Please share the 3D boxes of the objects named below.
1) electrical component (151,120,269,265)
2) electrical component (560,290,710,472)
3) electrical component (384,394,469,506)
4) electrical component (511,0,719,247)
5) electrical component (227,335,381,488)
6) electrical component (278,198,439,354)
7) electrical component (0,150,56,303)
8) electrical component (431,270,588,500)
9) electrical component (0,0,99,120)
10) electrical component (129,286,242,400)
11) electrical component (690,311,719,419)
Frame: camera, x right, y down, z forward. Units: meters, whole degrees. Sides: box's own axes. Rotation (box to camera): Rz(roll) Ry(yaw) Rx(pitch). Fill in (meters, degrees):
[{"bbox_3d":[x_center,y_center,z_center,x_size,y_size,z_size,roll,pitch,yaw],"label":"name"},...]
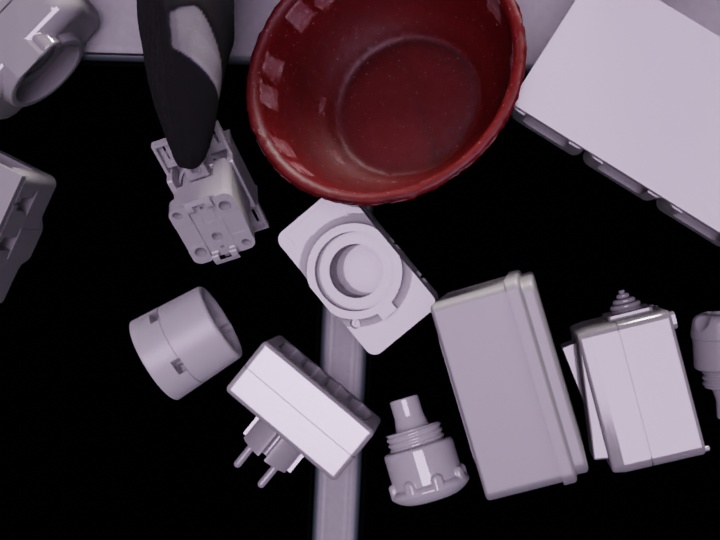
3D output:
[{"bbox_3d":[-0.086,-0.041,0.629,0.042,0.063,0.081,-19,130,7],"label":"electrical component"},{"bbox_3d":[0.151,0.060,0.612,0.061,0.062,0.096,-15,90,7],"label":"electrical component"},{"bbox_3d":[0.035,0.105,0.636,0.048,0.048,0.062,-17,83,7],"label":"electrical component"},{"bbox_3d":[0.171,-0.088,0.605,0.150,0.062,0.089,33,95,5],"label":"electrical component"},{"bbox_3d":[-0.044,0.095,0.643,0.083,0.047,0.075,39,95,4],"label":"electrical component"},{"bbox_3d":[0.000,0.000,0.631,0.050,0.056,0.089,-40,87,6],"label":"electrical component"},{"bbox_3d":[-0.276,-0.048,0.658,0.150,0.062,0.089,26,94,5],"label":"electrical component"},{"bbox_3d":[0.083,0.059,0.597,0.056,0.109,0.108,-16,90,9],"label":"electrical component"},{"bbox_3d":[-0.209,-0.139,0.652,0.095,0.054,0.059,-44,87,6],"label":"electrical component"},{"bbox_3d":[-0.103,0.042,0.645,0.047,0.055,0.055,-31,88,3],"label":"electrical component"},{"bbox_3d":[0.210,0.055,0.619,0.035,0.035,0.061,-4,94,7],"label":"electrical component"}]
